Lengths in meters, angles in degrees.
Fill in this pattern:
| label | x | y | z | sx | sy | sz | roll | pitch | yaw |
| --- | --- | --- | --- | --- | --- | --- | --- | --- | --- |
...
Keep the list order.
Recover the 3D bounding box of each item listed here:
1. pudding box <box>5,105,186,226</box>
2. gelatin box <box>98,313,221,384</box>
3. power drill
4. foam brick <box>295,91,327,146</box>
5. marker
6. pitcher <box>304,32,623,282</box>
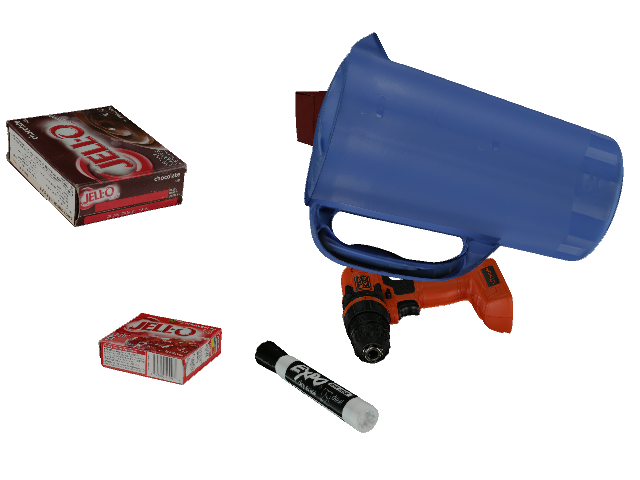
| label | x | y | z | sx | sy | sz | roll | pitch | yaw |
| --- | --- | --- | --- | --- | --- | --- | --- | --- | --- |
| pudding box | -0.166 | -0.057 | 0.785 | 0.089 | 0.039 | 0.114 | -14 | 36 | -38 |
| gelatin box | -0.146 | 0.097 | 0.978 | 0.089 | 0.030 | 0.073 | 9 | 20 | 21 |
| power drill | 0.117 | 0.075 | 1.203 | 0.187 | 0.057 | 0.184 | -3 | 28 | -2 |
| foam brick | 0.019 | -0.124 | 1.077 | 0.078 | 0.051 | 0.053 | -3 | 13 | -20 |
| marker | -0.006 | 0.097 | 0.724 | 0.020 | 0.020 | 0.121 | 0 | 17 | -39 |
| pitcher | 0.111 | -0.053 | 0.867 | 0.242 | 0.149 | 0.145 | 15 | 37 | -6 |
